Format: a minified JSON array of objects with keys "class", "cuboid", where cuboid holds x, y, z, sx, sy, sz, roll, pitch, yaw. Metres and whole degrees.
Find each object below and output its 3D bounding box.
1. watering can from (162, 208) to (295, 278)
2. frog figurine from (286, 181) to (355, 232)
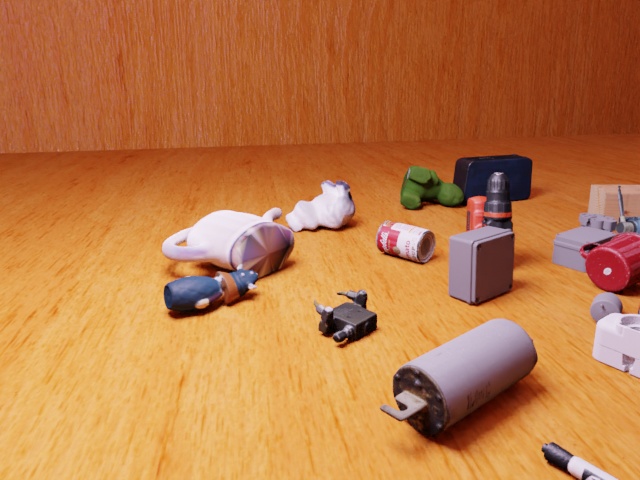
[{"class":"watering can","cuboid":[-0.142,-0.012,1.046,0.225,0.102,0.351,15,24,38]},{"class":"frog figurine","cuboid":[0.004,-0.063,1.260,0.161,0.120,0.139,-47,45,-16]}]
